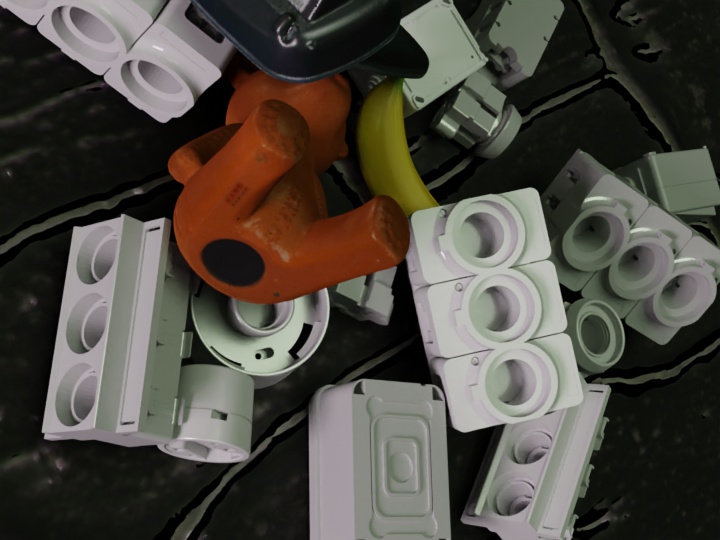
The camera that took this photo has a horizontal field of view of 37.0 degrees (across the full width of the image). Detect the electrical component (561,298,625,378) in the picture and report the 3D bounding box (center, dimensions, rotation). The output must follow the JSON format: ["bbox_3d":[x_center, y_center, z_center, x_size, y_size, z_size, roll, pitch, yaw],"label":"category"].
[{"bbox_3d":[0.167,0.054,0.837,0.078,0.057,0.058,22,65,-28],"label":"electrical component"}]

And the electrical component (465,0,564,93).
[{"bbox_3d":[0.118,-0.191,0.874,0.050,0.056,0.089,40,58,-19],"label":"electrical component"}]

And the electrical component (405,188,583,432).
[{"bbox_3d":[0.089,0.027,0.736,0.089,0.062,0.150,-12,89,-9],"label":"electrical component"}]

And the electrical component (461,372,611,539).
[{"bbox_3d":[0.134,0.141,0.783,0.063,0.079,0.121,52,51,-38],"label":"electrical component"}]

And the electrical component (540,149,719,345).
[{"bbox_3d":[0.211,-0.015,0.857,0.150,0.061,0.089,29,107,-25],"label":"electrical component"}]

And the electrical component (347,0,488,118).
[{"bbox_3d":[0.035,-0.152,0.806,0.096,0.061,0.061,-37,99,-28],"label":"electrical component"}]

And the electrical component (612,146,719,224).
[{"bbox_3d":[0.257,-0.066,0.931,0.096,0.062,0.061,-10,82,-36],"label":"electrical component"}]

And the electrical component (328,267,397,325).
[{"bbox_3d":[0.000,0.000,0.745,0.066,0.048,0.055,27,70,-26],"label":"electrical component"}]

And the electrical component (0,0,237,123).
[{"bbox_3d":[-0.153,-0.165,0.658,0.150,0.089,0.061,37,59,-21],"label":"electrical component"}]

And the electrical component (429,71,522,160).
[{"bbox_3d":[0.093,-0.119,0.843,0.055,0.048,0.066,34,59,-13],"label":"electrical component"}]

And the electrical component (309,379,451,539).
[{"bbox_3d":[0.011,0.132,0.706,0.078,0.057,0.113,9,72,-33],"label":"electrical component"}]

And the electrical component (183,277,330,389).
[{"bbox_3d":[-0.069,0.026,0.692,0.099,0.064,0.099,4,77,-20],"label":"electrical component"}]

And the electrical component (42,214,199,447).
[{"bbox_3d":[-0.136,0.038,0.623,0.063,0.079,0.121,26,61,-48],"label":"electrical component"}]

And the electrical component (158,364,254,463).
[{"bbox_3d":[-0.091,0.087,0.651,0.055,0.055,0.047,19,63,-29],"label":"electrical component"}]
